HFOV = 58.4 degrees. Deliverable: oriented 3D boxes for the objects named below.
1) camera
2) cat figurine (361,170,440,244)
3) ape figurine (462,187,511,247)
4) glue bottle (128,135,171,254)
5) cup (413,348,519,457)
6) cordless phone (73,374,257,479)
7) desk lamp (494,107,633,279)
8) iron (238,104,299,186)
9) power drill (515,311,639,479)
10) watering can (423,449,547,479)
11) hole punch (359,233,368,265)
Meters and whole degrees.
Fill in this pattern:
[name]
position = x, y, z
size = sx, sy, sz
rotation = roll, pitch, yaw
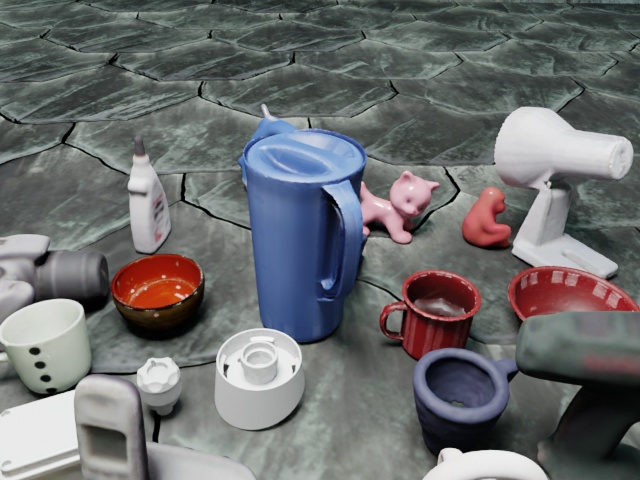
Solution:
[camera]
position = -0.342, 0.051, 0.709
size = 0.137, 0.101, 0.143
rotation = -3, 35, -8
[cat figurine]
position = 0.117, -0.062, 0.889
size = 0.127, 0.118, 0.067
rotation = 8, 35, 9
[ape figurine]
position = 0.262, -0.039, 0.888
size = 0.076, 0.092, 0.078
rotation = 4, 34, 2
[glue bottle]
position = -0.251, -0.069, 0.827
size = 0.037, 0.173, 0.078
rotation = 5, 34, 4
[cup]
position = 0.145, 0.167, 0.576
size = 0.118, 0.095, 0.091
rotation = -15, 38, -23
[cordless phone]
position = -0.121, 0.188, 0.448
size = 0.147, 0.185, 0.094
rotation = 6, 34, 5
[desk lamp]
position = 0.350, -0.070, 0.832
size = 0.118, 0.214, 0.202
rotation = -20, 40, -29
[iron]
position = -0.039, -0.121, 0.945
size = 0.119, 0.141, 0.257
rotation = -19, 40, -29
[power drill]
position = 0.285, 0.147, 0.513
size = 0.229, 0.208, 0.076
rotation = 11, 35, 12
[watering can]
position = 0.109, 0.223, 0.403
size = 0.101, 0.194, 0.172
rotation = -11, 37, -19
[hole punch]
position = 0.007, 0.003, 0.811
size = 0.108, 0.091, 0.101
rotation = 13, 36, 15
